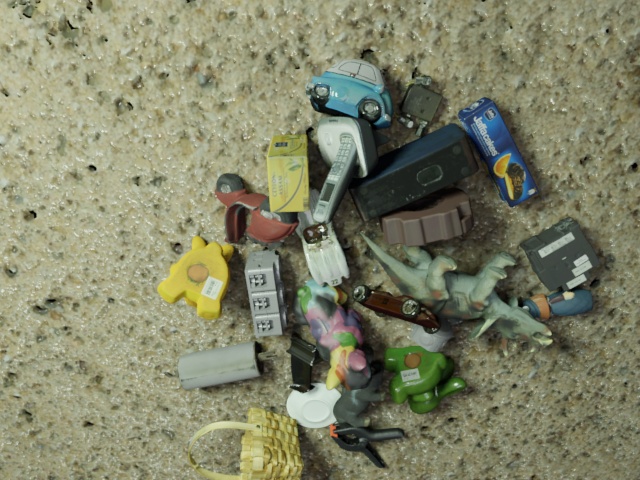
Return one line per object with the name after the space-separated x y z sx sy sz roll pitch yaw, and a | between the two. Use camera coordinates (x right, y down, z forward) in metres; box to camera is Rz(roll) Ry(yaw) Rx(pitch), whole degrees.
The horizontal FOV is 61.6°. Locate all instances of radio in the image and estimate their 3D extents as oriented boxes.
0.159 -0.121 0.959 0.230 0.131 0.073 -26 109 9 | radio

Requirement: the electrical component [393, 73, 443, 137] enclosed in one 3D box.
0.174 -0.242 0.956 0.078 0.045 0.102 25 110 -9 | electrical component

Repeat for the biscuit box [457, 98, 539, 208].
0.326 -0.160 0.984 0.063 0.059 0.202 -31 109 11 | biscuit box

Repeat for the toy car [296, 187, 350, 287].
-0.002 -0.003 1.035 0.074 0.056 0.201 -19 101 7 | toy car

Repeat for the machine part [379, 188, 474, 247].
0.189 -0.046 0.973 0.179 0.179 0.056 -12 110 4 | machine part

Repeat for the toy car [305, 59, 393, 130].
0.059 -0.256 0.926 0.162 0.109 0.103 21 91 2 | toy car

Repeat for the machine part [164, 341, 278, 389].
-0.210 0.267 1.144 0.243 0.079 0.079 -13 112 4 | machine part

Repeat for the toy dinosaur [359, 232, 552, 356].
0.253 0.101 1.067 0.405 0.131 0.192 16 118 1 | toy dinosaur

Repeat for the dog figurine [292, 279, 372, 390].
0.027 0.189 1.040 0.108 0.219 0.191 -35 110 9 | dog figurine

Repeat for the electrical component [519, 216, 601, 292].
0.481 0.037 1.070 0.115 0.058 0.134 -30 110 13 | electrical component

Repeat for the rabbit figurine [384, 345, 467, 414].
0.225 0.304 1.166 0.159 0.121 0.170 -20 130 0 | rabbit figurine

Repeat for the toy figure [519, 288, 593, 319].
0.480 0.136 1.113 0.155 0.058 0.064 -10 107 8 | toy figure

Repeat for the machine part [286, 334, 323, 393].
-0.035 0.272 1.158 0.084 0.039 0.138 20 122 25 | machine part

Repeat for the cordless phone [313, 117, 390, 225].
0.025 -0.115 0.919 0.088 0.147 0.184 26 88 -30 | cordless phone

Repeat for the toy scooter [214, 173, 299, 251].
-0.127 -0.034 1.007 0.184 0.075 0.135 27 118 19 | toy scooter

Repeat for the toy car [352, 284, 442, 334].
0.150 0.129 1.042 0.089 0.202 0.053 39 72 -33 | toy car

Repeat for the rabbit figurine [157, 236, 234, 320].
-0.234 0.072 1.033 0.122 0.173 0.162 14 67 -8 | rabbit figurine

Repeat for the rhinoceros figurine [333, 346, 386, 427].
0.085 0.318 1.177 0.112 0.073 0.190 17 111 -1 | rhinoceros figurine

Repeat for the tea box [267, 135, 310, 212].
-0.052 -0.120 0.935 0.068 0.170 0.098 -2 111 -2 | tea box
